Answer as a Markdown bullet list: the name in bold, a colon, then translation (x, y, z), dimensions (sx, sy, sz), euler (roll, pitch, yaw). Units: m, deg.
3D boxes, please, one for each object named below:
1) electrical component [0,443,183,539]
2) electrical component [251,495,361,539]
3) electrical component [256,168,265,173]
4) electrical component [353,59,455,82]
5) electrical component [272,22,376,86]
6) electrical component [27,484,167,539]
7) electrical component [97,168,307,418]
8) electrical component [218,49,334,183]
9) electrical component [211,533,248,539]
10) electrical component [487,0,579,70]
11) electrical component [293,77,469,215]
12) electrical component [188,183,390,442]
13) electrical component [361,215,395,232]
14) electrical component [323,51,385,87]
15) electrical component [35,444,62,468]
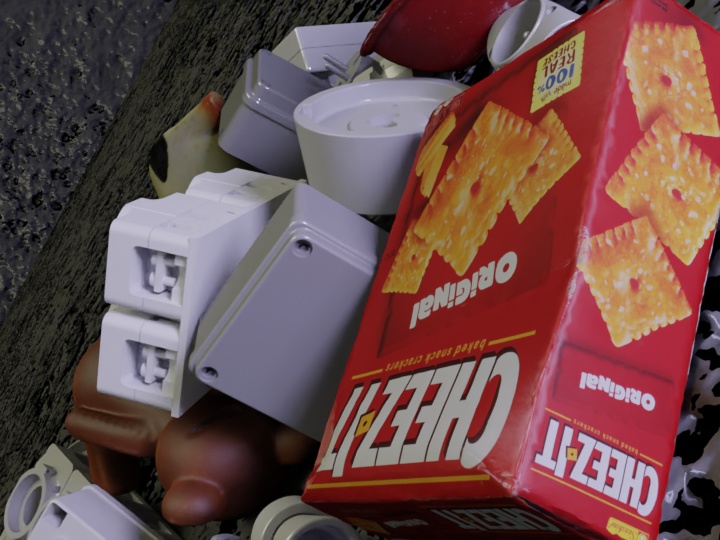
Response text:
- **electrical component**: translation (-0.205, 0.201, 0.794), dimensions (0.150, 0.062, 0.089), euler (24, 85, 51)
- **electrical component**: translation (-0.028, 0.140, 0.543), dimensions (0.045, 0.045, 0.055), euler (-65, 20, -9)
- **electrical component**: translation (-0.075, -0.073, 0.912), dimensions (0.058, 0.057, 0.078), euler (-45, 26, 38)
- **electrical component**: translation (0.027, -0.103, 0.704), dimensions (0.078, 0.058, 0.057), euler (-30, 32, 18)
- **electrical component**: translation (-0.017, -0.155, 0.870), dimensions (0.047, 0.083, 0.075), euler (-27, 78, 57)
- **electrical component**: translation (-0.167, 0.212, 0.678), dimensions (0.108, 0.109, 0.056), euler (-58, -15, 8)
- **electrical component**: translation (-0.098, 0.004, 0.680), dimensions (0.186, 0.060, 0.105), euler (-42, -37, -69)
- **electrical component**: translation (-0.042, -0.105, 0.796), dimensions (0.057, 0.113, 0.078), euler (-55, 21, 26)
- **electrical component**: translation (-0.061, 0.196, 0.539), dimensions (0.073, 0.052, 0.138), euler (-60, 21, 2)
- **electrical component**: translation (0.090, -0.101, 0.575), dimensions (0.079, 0.044, 0.077), euler (-57, 21, 10)
- **electrical component**: translation (0.018, -0.067, 0.626), dimensions (0.108, 0.108, 0.060), euler (-109, 12, -63)
- **electrical component**: translation (-0.017, 0.028, 0.571), dimensions (0.108, 0.109, 0.056), euler (-52, 20, 24)
- **electrical component**: translation (0.000, 0.000, 0.639), dimensions (0.078, 0.058, 0.057), euler (-46, 23, 5)
- **electrical component**: translation (0.006, -0.130, 0.765), dimensions (0.047, 0.077, 0.065), euler (-53, 22, 22)
- **electrical component**: translation (-0.274, 0.214, 0.999), dimensions (0.047, 0.066, 0.076), euler (-42, 27, 41)
